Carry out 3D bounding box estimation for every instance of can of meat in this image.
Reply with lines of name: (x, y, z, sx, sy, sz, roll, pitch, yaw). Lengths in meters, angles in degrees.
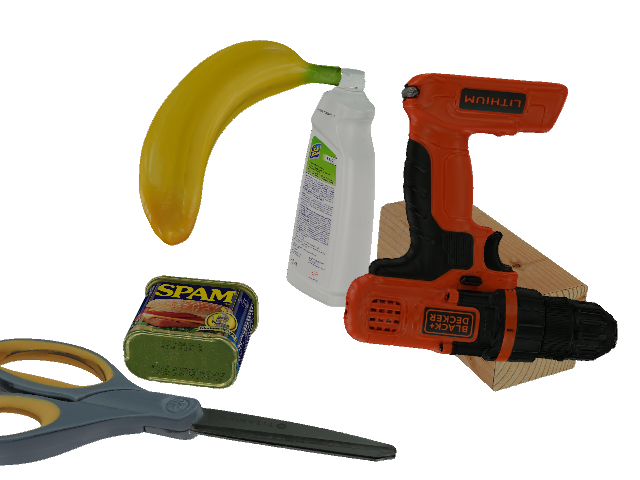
can of meat: (-0.110, 0.078, 0.908, 0.102, 0.057, 0.084, 5, 30, 6)

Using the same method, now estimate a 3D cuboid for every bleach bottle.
bleach bottle: (0.023, -0.061, 1.174, 0.067, 0.251, 0.103, -7, 23, -39)

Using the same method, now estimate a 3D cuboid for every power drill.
power drill: (0.115, -0.012, 0.707, 0.184, 0.188, 0.057, 5, 5, -4)

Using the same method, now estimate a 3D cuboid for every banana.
banana: (-0.058, -0.070, 0.614, 0.070, 0.037, 0.197, 20, 44, 18)

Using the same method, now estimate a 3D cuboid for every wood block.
wood block: (0.142, 0.040, 0.995, 0.090, 0.090, 0.206, -11, 30, -24)

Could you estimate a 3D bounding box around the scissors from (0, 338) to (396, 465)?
scissors: (-0.078, 0.083, 0.456, 0.202, 0.016, 0.096, 14, 27, 26)
